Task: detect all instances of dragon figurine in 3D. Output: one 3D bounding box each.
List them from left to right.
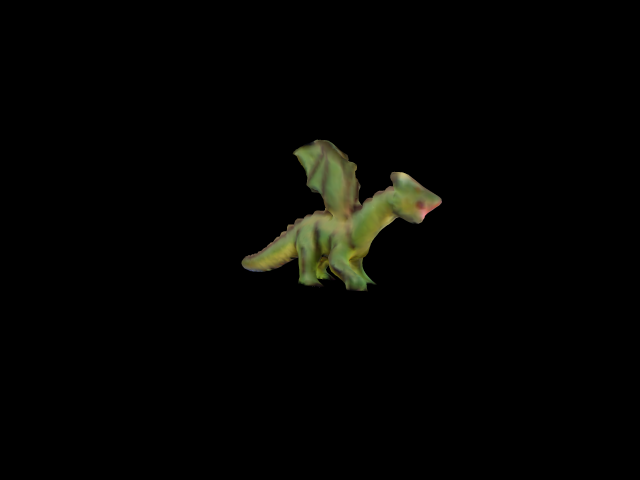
[{"bbox_3d":[0.003,-0.043,0.850,0.410,0.242,0.123,5,7,37],"label":"dragon figurine"}]
